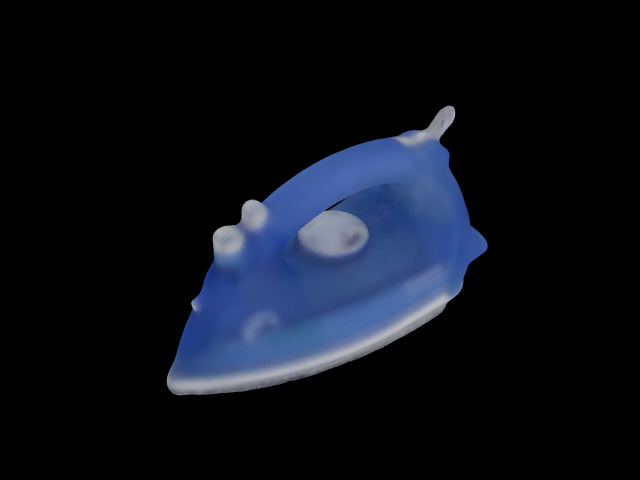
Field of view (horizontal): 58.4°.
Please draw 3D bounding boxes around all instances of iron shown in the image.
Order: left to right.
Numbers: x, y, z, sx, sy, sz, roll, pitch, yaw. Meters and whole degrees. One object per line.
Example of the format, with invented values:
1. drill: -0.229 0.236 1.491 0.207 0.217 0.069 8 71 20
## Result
1. iron: 0.004 0.001 0.400 0.259 0.141 0.118 -25 45 -28
